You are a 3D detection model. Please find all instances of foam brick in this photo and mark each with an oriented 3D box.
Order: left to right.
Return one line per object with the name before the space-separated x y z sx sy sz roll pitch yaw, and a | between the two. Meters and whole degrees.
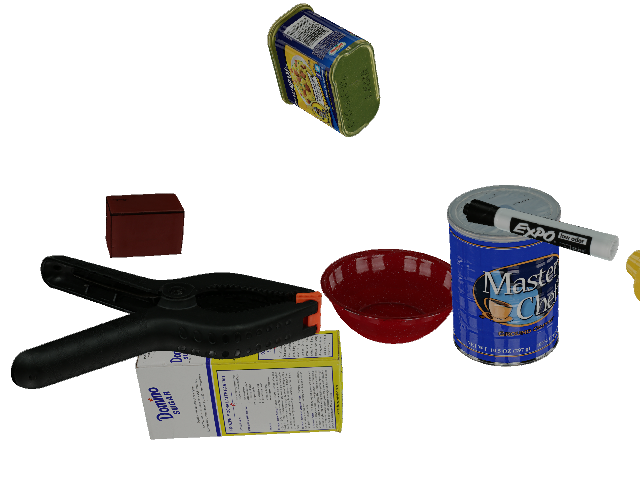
foam brick | -0.188 -0.017 1.139 0.078 0.051 0.053 -3 24 -16

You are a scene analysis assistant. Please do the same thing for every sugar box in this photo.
sugar box | -0.069 0.128 0.945 0.176 0.093 0.048 -1 36 3

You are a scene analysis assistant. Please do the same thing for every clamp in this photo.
clamp | -0.106 0.047 0.746 0.209 0.036 0.165 -3 25 -13

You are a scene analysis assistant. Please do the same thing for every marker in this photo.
marker | 0.163 -0.010 0.804 0.121 0.020 0.020 17 9 30

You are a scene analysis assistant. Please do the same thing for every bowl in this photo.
bowl | 0.081 0.069 1.200 0.162 0.055 0.162 0 28 0

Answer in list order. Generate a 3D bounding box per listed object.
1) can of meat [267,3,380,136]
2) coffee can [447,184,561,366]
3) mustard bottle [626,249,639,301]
can of meat | 0.006 -0.154 0.977 0.057 0.102 0.084 -40 54 -20
coffee can | 0.174 0.032 1.007 0.103 0.140 0.103 -5 28 3
mustard bottle | 0.251 0.053 0.629 0.096 0.058 0.192 -20 33 -19
